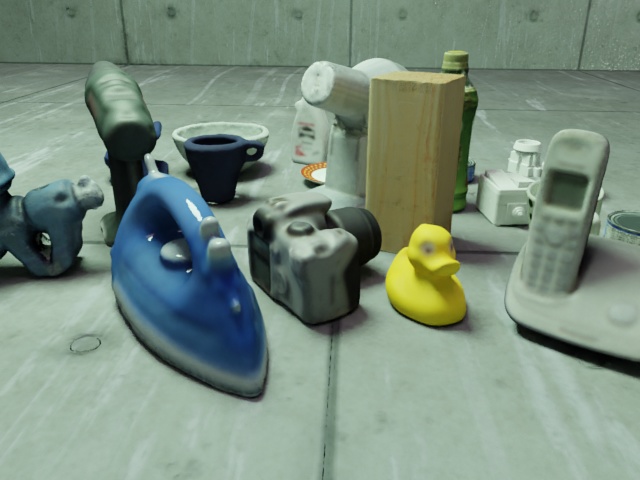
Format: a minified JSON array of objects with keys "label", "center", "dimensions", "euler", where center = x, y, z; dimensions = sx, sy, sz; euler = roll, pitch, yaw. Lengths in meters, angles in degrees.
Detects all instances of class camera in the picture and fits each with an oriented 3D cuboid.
[{"label":"camera","center":[0.006,0.002,0.604],"dimensions":[0.137,0.101,0.142],"euler":[-13,27,-29]}]

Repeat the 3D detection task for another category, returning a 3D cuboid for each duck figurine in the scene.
[{"label":"duck figurine","center":[0.107,0.025,0.571],"dimensions":[0.078,0.086,0.104],"euler":[-7,24,-17]}]

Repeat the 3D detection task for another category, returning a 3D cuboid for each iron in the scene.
[{"label":"iron","center":[-0.115,0.015,0.518],"dimensions":[0.119,0.141,0.257],"euler":[-14,27,-30]}]

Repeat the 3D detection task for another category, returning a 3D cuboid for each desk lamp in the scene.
[{"label":"desk lamp","center":[0.040,-0.146,0.809],"dimensions":[0.117,0.214,0.204],"euler":[18,29,35]}]

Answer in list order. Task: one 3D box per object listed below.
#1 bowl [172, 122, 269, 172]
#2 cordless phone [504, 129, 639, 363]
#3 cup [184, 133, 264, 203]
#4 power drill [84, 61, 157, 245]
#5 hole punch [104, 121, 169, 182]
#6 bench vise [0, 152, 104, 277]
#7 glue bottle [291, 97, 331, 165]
[{"label":"bowl","center":[-0.172,-0.157,1.008],"dimensions":[0.167,0.075,0.167],"euler":[0,23,0]},{"label":"cordless phone","center":[0.248,0.003,0.498],"dimensions":[0.147,0.185,0.094],"euler":[16,28,32]},{"label":"cup","center":[-0.142,-0.107,0.864],"dimensions":[0.118,0.095,0.091],"euler":[-4,23,-10]},{"label":"power drill","center":[-0.250,-0.109,0.722],"dimensions":[0.076,0.208,0.228],"euler":[-11,25,-24]},{"label":"hole punch","center":[-0.312,-0.151,0.972],"dimensions":[0.101,0.091,0.108],"euler":[-5,24,-12]},{"label":"bench vise","center":[-0.351,-0.070,0.615],"dimensions":[0.208,0.220,0.121],"euler":[-12,26,-26]},{"label":"glue bottle","center":[-0.016,-0.225,1.046],"dimensions":[0.078,0.173,0.037],"euler":[11,25,23]}]
